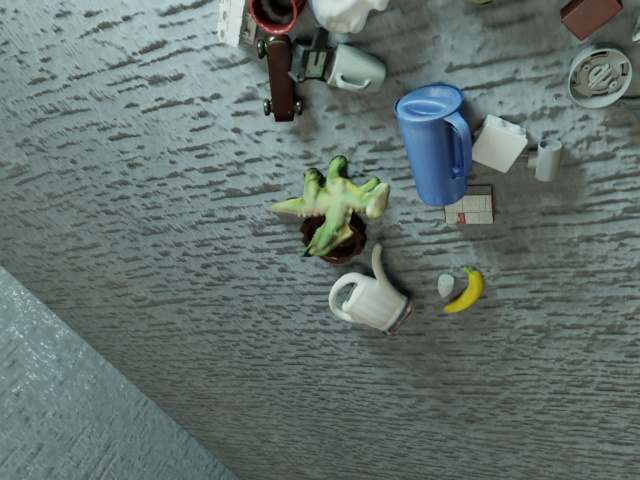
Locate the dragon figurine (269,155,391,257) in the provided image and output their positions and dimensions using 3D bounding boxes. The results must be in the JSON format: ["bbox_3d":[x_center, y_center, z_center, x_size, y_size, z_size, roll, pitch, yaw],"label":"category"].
[{"bbox_3d":[0.004,-0.061,1.206,0.406,0.249,0.120,-23,125,35],"label":"dragon figurine"}]

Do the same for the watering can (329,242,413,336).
[{"bbox_3d":[0.159,0.152,1.437,0.224,0.106,0.340,28,136,-6],"label":"watering can"}]

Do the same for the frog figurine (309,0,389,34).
[{"bbox_3d":[0.065,-0.434,0.907,0.160,0.124,0.135,14,117,26],"label":"frog figurine"}]
